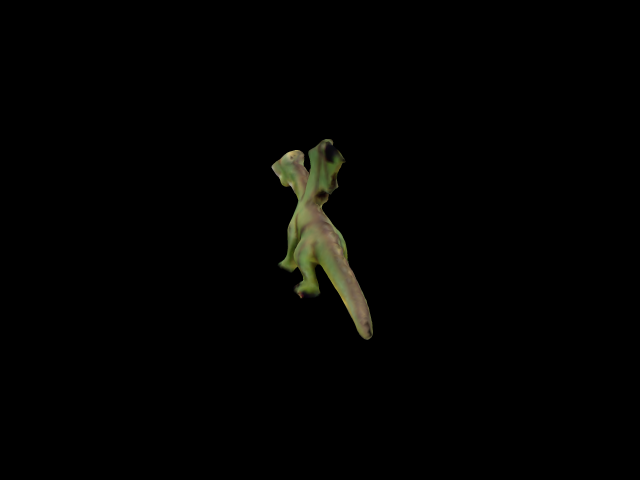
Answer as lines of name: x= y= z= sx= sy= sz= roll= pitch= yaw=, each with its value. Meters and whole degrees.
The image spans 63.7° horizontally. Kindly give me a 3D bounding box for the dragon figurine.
dragon figurine: x=0.003 y=-0.043 z=0.850 sx=0.122 sy=0.238 sz=0.416 roll=-10 pitch=26 yaw=-21
